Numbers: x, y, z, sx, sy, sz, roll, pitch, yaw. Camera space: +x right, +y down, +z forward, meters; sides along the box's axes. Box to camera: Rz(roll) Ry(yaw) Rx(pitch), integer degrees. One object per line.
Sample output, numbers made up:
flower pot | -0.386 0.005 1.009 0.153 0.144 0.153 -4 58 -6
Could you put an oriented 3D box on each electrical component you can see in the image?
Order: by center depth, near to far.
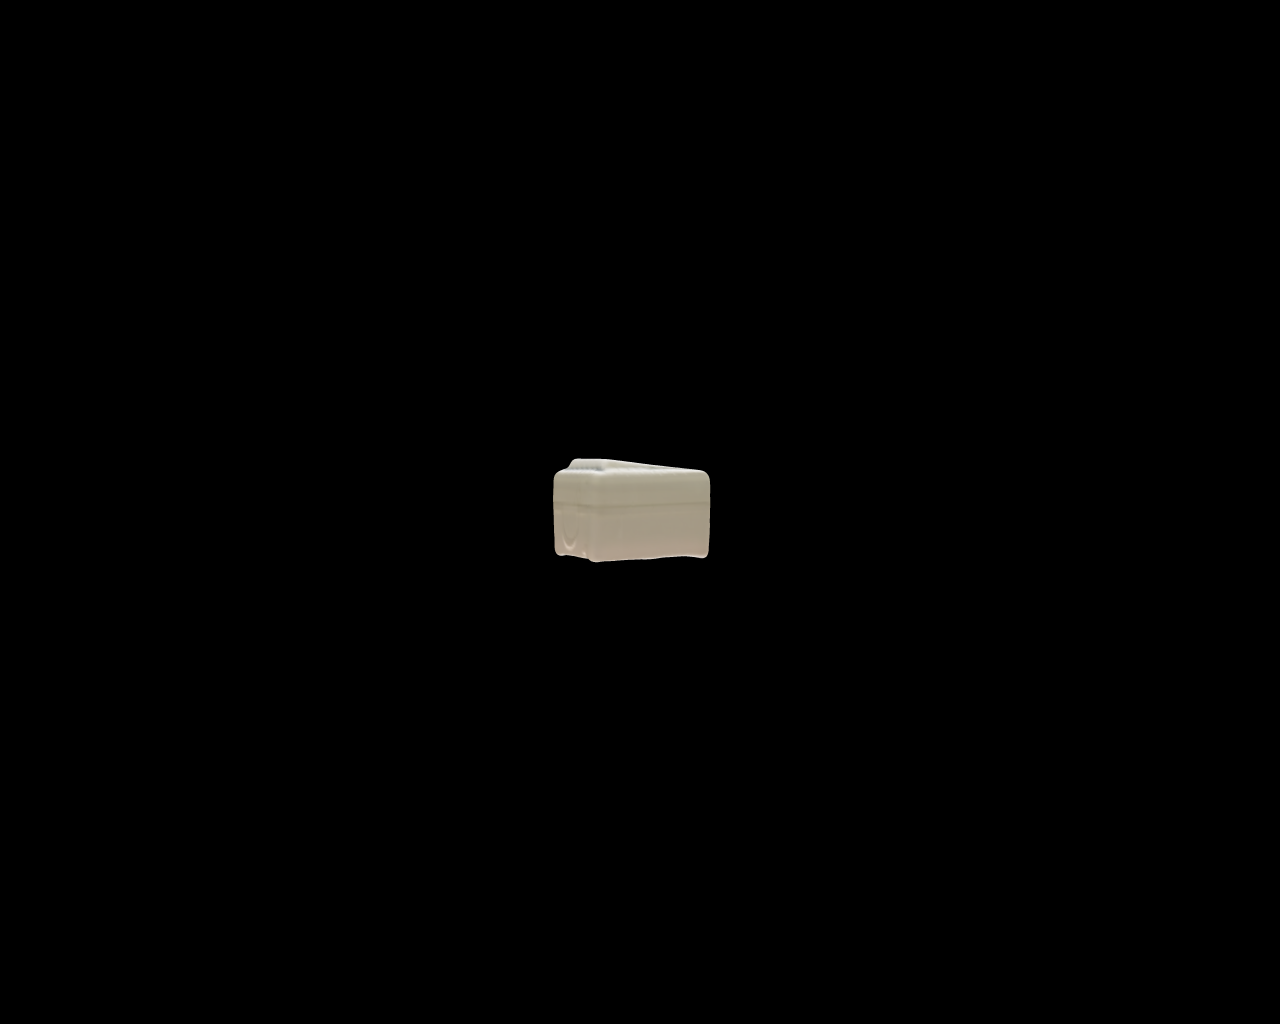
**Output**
electrical component | 0.001 -0.003 0.650 0.096 0.061 0.061 -2 4 -27
